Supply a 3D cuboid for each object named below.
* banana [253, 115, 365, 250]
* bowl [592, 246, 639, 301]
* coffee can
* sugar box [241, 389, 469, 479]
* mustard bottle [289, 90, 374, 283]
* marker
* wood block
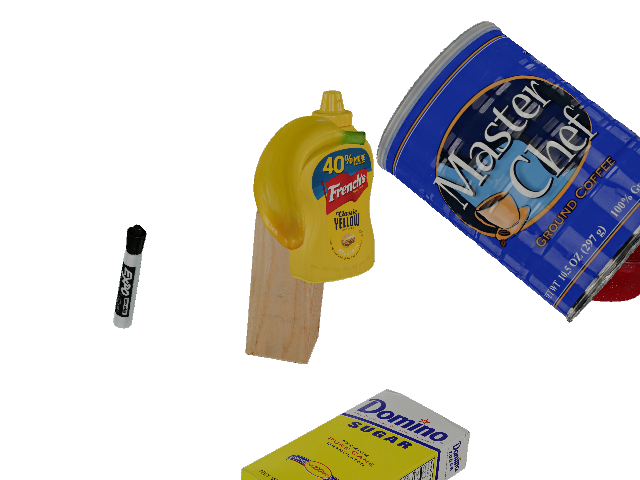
[{"bbox_3d":[-0.018,-0.059,0.882,0.070,0.037,0.197,13,36,12],"label":"banana"},{"bbox_3d":[0.282,0.022,1.090,0.162,0.055,0.162,4,17,-1],"label":"bowl"},{"bbox_3d":[0.116,-0.039,0.591,0.140,0.103,0.102,41,12,14],"label":"coffee can"},{"bbox_3d":[0.031,0.183,0.860,0.093,0.048,0.175,24,34,38],"label":"sugar box"},{"bbox_3d":[0.012,-0.057,1.096,0.096,0.192,0.058,-12,18,-35],"label":"mustard bottle"},{"bbox_3d":[-0.189,0.036,1.057,0.020,0.121,0.020,11,34,-7],"label":"marker"},{"bbox_3d":[-0.044,0.050,1.448,0.090,0.206,0.090,9,22,7],"label":"wood block"}]
